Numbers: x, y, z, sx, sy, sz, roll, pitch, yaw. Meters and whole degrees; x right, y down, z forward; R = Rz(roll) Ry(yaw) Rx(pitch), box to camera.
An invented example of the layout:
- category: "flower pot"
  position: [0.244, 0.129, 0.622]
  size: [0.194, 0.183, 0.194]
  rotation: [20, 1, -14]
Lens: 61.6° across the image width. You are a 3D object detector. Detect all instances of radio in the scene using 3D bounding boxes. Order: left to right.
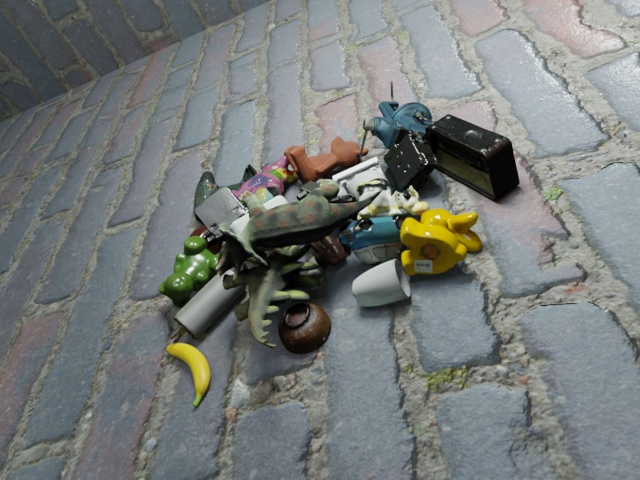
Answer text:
- category: "radio"
  position: [0.343, -0.195, 1.230]
  size: [0.073, 0.131, 0.230]
  rotation: [-35, 39, -11]

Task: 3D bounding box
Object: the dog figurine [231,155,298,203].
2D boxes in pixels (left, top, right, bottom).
- category: "dog figurine"
  position: [-0.126, -0.145, 1.483]
  size: [0.219, 0.108, 0.192]
  rotation: [-43, 40, -20]

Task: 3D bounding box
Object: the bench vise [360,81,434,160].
- category: "bench vise"
  position: [0.201, -0.312, 1.420]
  size: [0.224, 0.128, 0.241]
  rotation: [-5, 40, -10]

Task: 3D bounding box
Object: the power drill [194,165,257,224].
- category: "power drill"
  position: [-0.286, -0.157, 1.609]
  size: [0.207, 0.085, 0.232]
  rotation: [-12, 43, 16]

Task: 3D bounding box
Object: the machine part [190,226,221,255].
- category: "machine part"
  position: [-0.283, 0.009, 1.448]
  size: [0.179, 0.056, 0.179]
  rotation: [-17, 41, 15]

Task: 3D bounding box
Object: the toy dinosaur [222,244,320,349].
- category: "toy dinosaur"
  position: [-0.106, 0.092, 1.163]
  size: [0.199, 0.105, 0.472]
  rotation: [-19, 27, 18]

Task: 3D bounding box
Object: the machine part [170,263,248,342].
- category: "machine part"
  position: [-0.257, 0.147, 1.267]
  size: [0.079, 0.079, 0.243]
  rotation: [22, 61, 44]

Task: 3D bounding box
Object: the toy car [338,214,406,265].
- category: "toy car"
  position: [0.123, 0.003, 1.162]
  size: [0.161, 0.103, 0.109]
  rotation: [-8, -6, -37]

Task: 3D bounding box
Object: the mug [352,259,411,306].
- category: "mug"
  position: [0.121, 0.086, 1.106]
  size: [0.107, 0.080, 0.110]
  rotation: [-21, 32, 18]

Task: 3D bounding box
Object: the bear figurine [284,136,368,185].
- category: "bear figurine"
  position: [0.020, -0.232, 1.461]
  size: [0.196, 0.131, 0.120]
  rotation: [-32, 17, -5]

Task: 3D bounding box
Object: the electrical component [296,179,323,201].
- category: "electrical component"
  position: [-0.010, -0.111, 1.246]
  size: [0.063, 0.021, 0.094]
  rotation: [26, 44, 28]

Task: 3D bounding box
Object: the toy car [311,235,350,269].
- category: "toy car"
  position: [-0.003, -0.004, 1.298]
  size: [0.089, 0.053, 0.202]
  rotation: [-33, 38, -10]

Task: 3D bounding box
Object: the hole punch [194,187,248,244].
- category: "hole punch"
  position: [-0.247, -0.056, 1.397]
  size: [0.142, 0.092, 0.116]
  rotation: [-36, 70, -10]

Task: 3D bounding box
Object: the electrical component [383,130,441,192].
- category: "electrical component"
  position: [0.214, -0.179, 1.296]
  size: [0.134, 0.058, 0.115]
  rotation: [-50, 49, 40]

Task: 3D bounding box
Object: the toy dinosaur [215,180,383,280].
- category: "toy dinosaur"
  position: [-0.053, -0.034, 1.138]
  size: [0.405, 0.131, 0.192]
  rotation: [-15, 35, 5]

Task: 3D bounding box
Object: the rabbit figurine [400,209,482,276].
- category: "rabbit figurine"
  position: [0.248, -0.018, 1.117]
  size: [0.162, 0.121, 0.173]
  rotation: [-9, 25, 19]

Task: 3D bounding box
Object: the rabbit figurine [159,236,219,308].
- category: "rabbit figurine"
  position: [-0.331, 0.090, 1.308]
  size: [0.159, 0.121, 0.170]
  rotation: [-43, 6, 30]

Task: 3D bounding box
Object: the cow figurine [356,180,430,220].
- category: "cow figurine"
  position: [0.168, -0.093, 1.244]
  size: [0.167, 0.068, 0.098]
  rotation: [-3, 76, 5]

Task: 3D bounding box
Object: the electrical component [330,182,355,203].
- category: "electrical component"
  position: [0.019, -0.093, 1.279]
  size: [0.119, 0.047, 0.075]
  rotation: [-14, 40, -15]
